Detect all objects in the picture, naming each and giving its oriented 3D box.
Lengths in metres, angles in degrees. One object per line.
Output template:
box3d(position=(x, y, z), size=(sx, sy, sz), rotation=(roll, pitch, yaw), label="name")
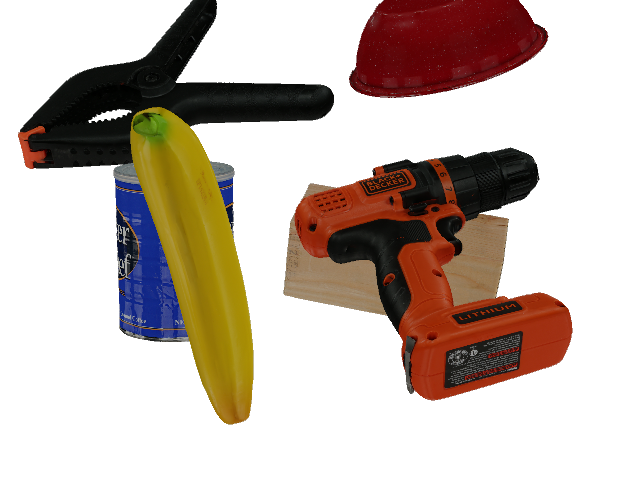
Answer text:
box3d(position=(0.095, -0.169, 0.846), size=(0.162, 0.055, 0.162), rotation=(-14, 24, 6), label="bowl")
box3d(position=(0.076, 0.017, 1.068), size=(0.206, 0.090, 0.090), rotation=(11, 30, 8), label="wood block")
box3d(position=(-0.068, 0.006, 0.558), size=(0.037, 0.198, 0.069), rotation=(-6, 35, 12), label="banana")
box3d(position=(-0.126, 0.006, 0.926), size=(0.103, 0.140, 0.103), rotation=(0, 12, 0), label="coffee can")
box3d(position=(0.093, 0.012, 0.720), size=(0.184, 0.057, 0.188), rotation=(-16, 41, -10), label="power drill")
box3d(position=(-0.107, -0.098, 0.746), size=(0.209, 0.036, 0.165), rotation=(-34, 53, -29), label="clamp")
